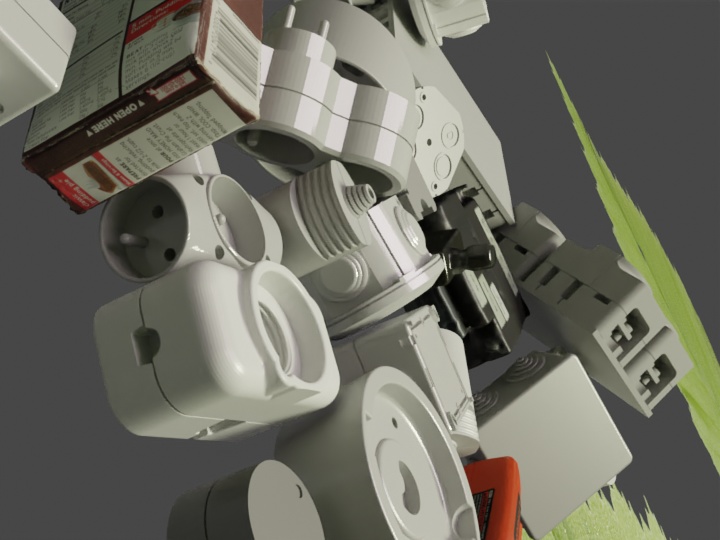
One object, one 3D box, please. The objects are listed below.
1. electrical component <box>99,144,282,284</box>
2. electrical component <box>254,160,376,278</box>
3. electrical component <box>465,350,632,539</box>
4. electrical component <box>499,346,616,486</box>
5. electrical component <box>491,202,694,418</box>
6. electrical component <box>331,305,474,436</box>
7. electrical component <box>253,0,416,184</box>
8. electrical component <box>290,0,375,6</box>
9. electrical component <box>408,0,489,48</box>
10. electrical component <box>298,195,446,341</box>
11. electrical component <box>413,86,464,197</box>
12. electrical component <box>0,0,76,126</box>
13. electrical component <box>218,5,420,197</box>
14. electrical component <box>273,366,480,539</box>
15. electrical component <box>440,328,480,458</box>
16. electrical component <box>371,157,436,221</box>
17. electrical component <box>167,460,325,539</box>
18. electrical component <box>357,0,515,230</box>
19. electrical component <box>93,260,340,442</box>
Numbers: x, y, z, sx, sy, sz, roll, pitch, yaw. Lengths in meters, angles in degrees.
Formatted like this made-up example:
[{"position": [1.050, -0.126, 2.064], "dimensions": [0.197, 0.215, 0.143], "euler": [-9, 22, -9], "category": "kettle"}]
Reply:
[{"position": [-0.075, -0.030, 0.461], "dimensions": [0.077, 0.044, 0.079], "euler": [12, 57, -65], "category": "electrical component"}, {"position": [-0.029, -0.020, 0.510], "dimensions": [0.043, 0.081, 0.043], "euler": [51, 25, -35], "category": "electrical component"}, {"position": [0.115, 0.111, 0.702], "dimensions": [0.099, 0.100, 0.048], "euler": [59, -17, -15], "category": "electrical component"}, {"position": [0.141, 0.118, 0.804], "dimensions": [0.108, 0.060, 0.108], "euler": [51, 25, -35], "category": "electrical component"}, {"position": [0.163, 0.021, 0.835], "dimensions": [0.105, 0.060, 0.186], "euler": [50, -7, -36], "category": "electrical component"}, {"position": [0.018, 0.060, 0.578], "dimensions": [0.061, 0.061, 0.096], "euler": [67, 13, 1], "category": "electrical component"}, {"position": [-0.019, -0.093, 0.598], "dimensions": [0.099, 0.099, 0.064], "euler": [54, 30, -28], "category": "electrical component"}, {"position": [-0.011, -0.208, 0.771], "dimensions": [0.044, 0.079, 0.077], "euler": [88, -2, -48], "category": "electrical component"}, {"position": [0.062, -0.208, 0.788], "dimensions": [0.080, 0.051, 0.080], "euler": [-15, 90, -78], "category": "electrical component"}, {"position": [0.000, 0.000, 0.565], "dimensions": [0.051, 0.080, 0.080], "euler": [60, 21, -2], "category": "electrical component"}, {"position": [0.028, -0.086, 0.725], "dimensions": [0.080, 0.051, 0.080], "euler": [-7, 100, -45], "category": "electrical component"}, {"position": [-0.138, -0.071, 0.351], "dimensions": [0.065, 0.047, 0.076], "euler": [49, 27, -37], "category": "electrical component"}, {"position": [-0.033, -0.093, 0.524], "dimensions": [0.138, 0.052, 0.073], "euler": [19, 73, -22], "category": "electrical component"}, {"position": [0.003, 0.104, 0.483], "dimensions": [0.108, 0.060, 0.108], "euler": [51, 25, -35], "category": "electrical component"}, {"position": [0.045, 0.079, 0.637], "dimensions": [0.043, 0.043, 0.081], "euler": [46, 28, -42], "category": "electrical component"}, {"position": [-0.001, -0.063, 0.663], "dimensions": [0.089, 0.056, 0.050], "euler": [65, 20, -3], "category": "electrical component"}, {"position": [-0.011, 0.135, 0.394], "dimensions": [0.138, 0.074, 0.052], "euler": [68, 21, 7], "category": "electrical component"}, {"position": [0.046, -0.118, 0.832], "dimensions": [0.186, 0.060, 0.105], "euler": [50, 26, -36], "category": "electrical component"}, {"position": [-0.051, 0.033, 0.430], "dimensions": [0.095, 0.059, 0.053], "euler": [22, 47, -62], "category": "electrical component"}]
